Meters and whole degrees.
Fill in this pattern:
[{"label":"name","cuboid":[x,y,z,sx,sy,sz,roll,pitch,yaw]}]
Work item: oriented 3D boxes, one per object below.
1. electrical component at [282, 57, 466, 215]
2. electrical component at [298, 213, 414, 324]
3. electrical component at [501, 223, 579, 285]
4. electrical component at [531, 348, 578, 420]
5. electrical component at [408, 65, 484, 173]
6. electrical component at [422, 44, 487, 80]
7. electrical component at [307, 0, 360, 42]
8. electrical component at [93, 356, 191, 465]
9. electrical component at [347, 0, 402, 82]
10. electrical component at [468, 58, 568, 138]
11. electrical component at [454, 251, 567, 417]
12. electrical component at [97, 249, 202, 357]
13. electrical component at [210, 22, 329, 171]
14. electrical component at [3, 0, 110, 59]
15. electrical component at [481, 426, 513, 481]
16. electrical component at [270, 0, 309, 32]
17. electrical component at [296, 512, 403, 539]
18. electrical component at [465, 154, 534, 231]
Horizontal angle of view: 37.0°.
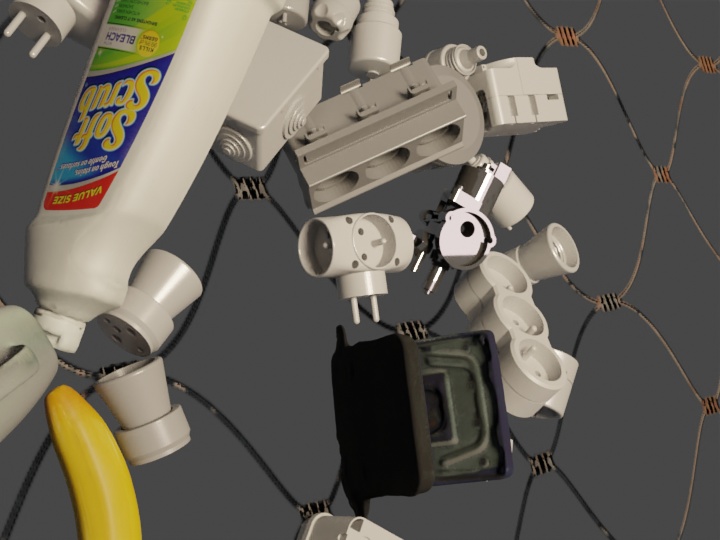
[{"label":"electrical component","cuboid":[0.007,-0.099,0.774,0.121,0.078,0.063,-25,68,-8]},{"label":"electrical component","cuboid":[0.000,0.000,0.792,0.077,0.044,0.079,-4,84,-39]},{"label":"electrical component","cuboid":[0.144,-0.006,0.896,0.044,0.065,0.044,30,46,-37]},{"label":"electrical component","cuboid":[0.148,0.093,0.889,0.055,0.055,0.047,30,67,-31]},{"label":"electrical component","cuboid":[0.056,-0.119,0.858,0.080,0.051,0.080,9,75,-38]},{"label":"electrical component","cuboid":[0.078,-0.168,0.879,0.035,0.061,0.035,9,76,-38]},{"label":"electrical component","cuboid":[-0.015,-0.207,0.829,0.035,0.035,0.061,40,57,-26]},{"label":"electrical component","cuboid":[-0.134,0.087,0.666,0.045,0.045,0.055,-26,98,-39]},{"label":"electrical component","cuboid":[0.013,-0.185,0.843,0.040,0.040,0.078,17,71,-36]},{"label":"electrical component","cuboid":[0.128,-0.148,0.923,0.089,0.050,0.055,-9,87,-40]},{"label":"electrical component","cuboid":[0.107,0.059,0.849,0.052,0.073,0.138,15,41,-30]},{"label":"electrical component","cuboid":[-0.133,0.021,0.680,0.045,0.045,0.055,48,56,-21]},{"label":"electrical component","cuboid":[-0.080,-0.123,0.725,0.100,0.048,0.099,26,57,13]},{"label":"electrical component","cuboid":[-0.192,-0.166,0.670,0.077,0.044,0.079,41,58,-26]},{"label":"electrical component","cuboid":[0.077,0.134,0.816,0.081,0.064,0.042,17,71,-36]},{"label":"electrical component","cuboid":[-0.056,-0.212,0.792,0.040,0.040,0.078,15,72,-36]},{"label":"electrical component","cuboid":[0.005,0.223,0.743,0.113,0.057,0.078,36,61,-29]},{"label":"electrical component","cuboid":[0.112,-0.070,0.900,0.078,0.040,0.040,46,56,-23]}]
